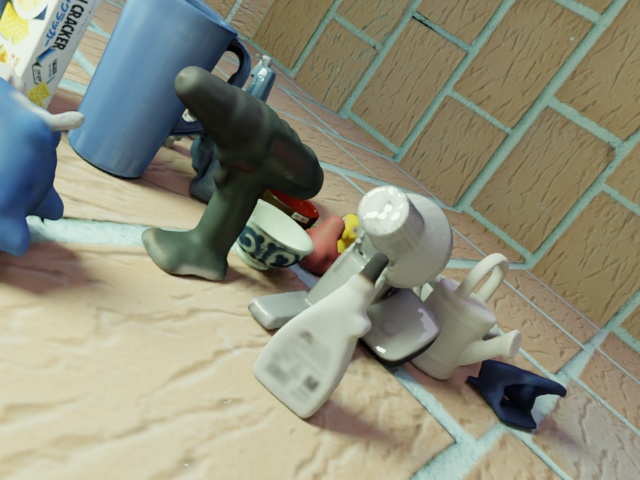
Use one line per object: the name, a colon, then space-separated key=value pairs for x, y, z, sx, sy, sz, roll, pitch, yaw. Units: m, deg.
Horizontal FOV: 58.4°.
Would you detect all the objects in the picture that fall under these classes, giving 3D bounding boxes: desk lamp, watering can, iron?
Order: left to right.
iron: x=-0.317 y=-0.098 z=0.437 sx=0.259 sy=0.141 sz=0.118 roll=31 pitch=17 yaw=-17
desk lamp: x=0.054 y=0.032 z=0.684 sx=0.117 sy=0.213 sz=0.204 roll=42 pitch=18 yaw=21
watering can: x=0.211 y=0.105 z=0.827 sx=0.172 sy=0.194 sz=0.101 roll=40 pitch=17 yaw=14

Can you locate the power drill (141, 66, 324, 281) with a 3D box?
power drill: x=-0.104 y=-0.060 z=0.631 sx=0.230 sy=0.208 sz=0.075 roll=14 pitch=27 yaw=-51

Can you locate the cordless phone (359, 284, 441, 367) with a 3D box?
cordless phone: x=0.116 y=0.063 z=0.769 sx=0.147 sy=0.185 sz=0.094 roll=46 pitch=19 yaw=30

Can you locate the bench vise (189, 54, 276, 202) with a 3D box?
bench vise: x=-0.115 y=-0.165 z=0.874 sx=0.122 sy=0.219 sz=0.206 roll=18 pitch=25 yaw=-46

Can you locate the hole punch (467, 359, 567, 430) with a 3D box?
hole punch: x=0.298 y=0.218 z=0.869 sx=0.109 sy=0.091 sz=0.101 roll=24 pitch=21 yaw=-35

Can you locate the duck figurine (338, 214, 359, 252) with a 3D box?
duck figurine: x=0.042 y=-0.005 z=0.982 sx=0.077 sy=0.086 sz=0.105 roll=40 pitch=17 yaw=14

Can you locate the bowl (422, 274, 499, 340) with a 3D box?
bowl: x=0.219 y=0.130 z=0.981 sx=0.168 sy=0.074 sz=0.167 roll=33 pitch=17 yaw=-11

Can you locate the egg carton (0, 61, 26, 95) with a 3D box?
egg carton: x=-0.391 y=-0.167 z=0.602 sx=0.151 sy=0.069 sz=0.107 roll=26 pitch=20 yaw=-31

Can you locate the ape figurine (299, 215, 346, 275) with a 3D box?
ape figurine: x=0.008 y=0.003 z=0.883 sx=0.077 sy=0.092 sz=0.076 roll=44 pitch=19 yaw=26

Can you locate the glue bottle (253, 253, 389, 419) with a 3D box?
glue bottle: x=0.011 y=0.082 z=0.536 sx=0.078 sy=0.173 sz=0.037 roll=39 pitch=17 yaw=13
